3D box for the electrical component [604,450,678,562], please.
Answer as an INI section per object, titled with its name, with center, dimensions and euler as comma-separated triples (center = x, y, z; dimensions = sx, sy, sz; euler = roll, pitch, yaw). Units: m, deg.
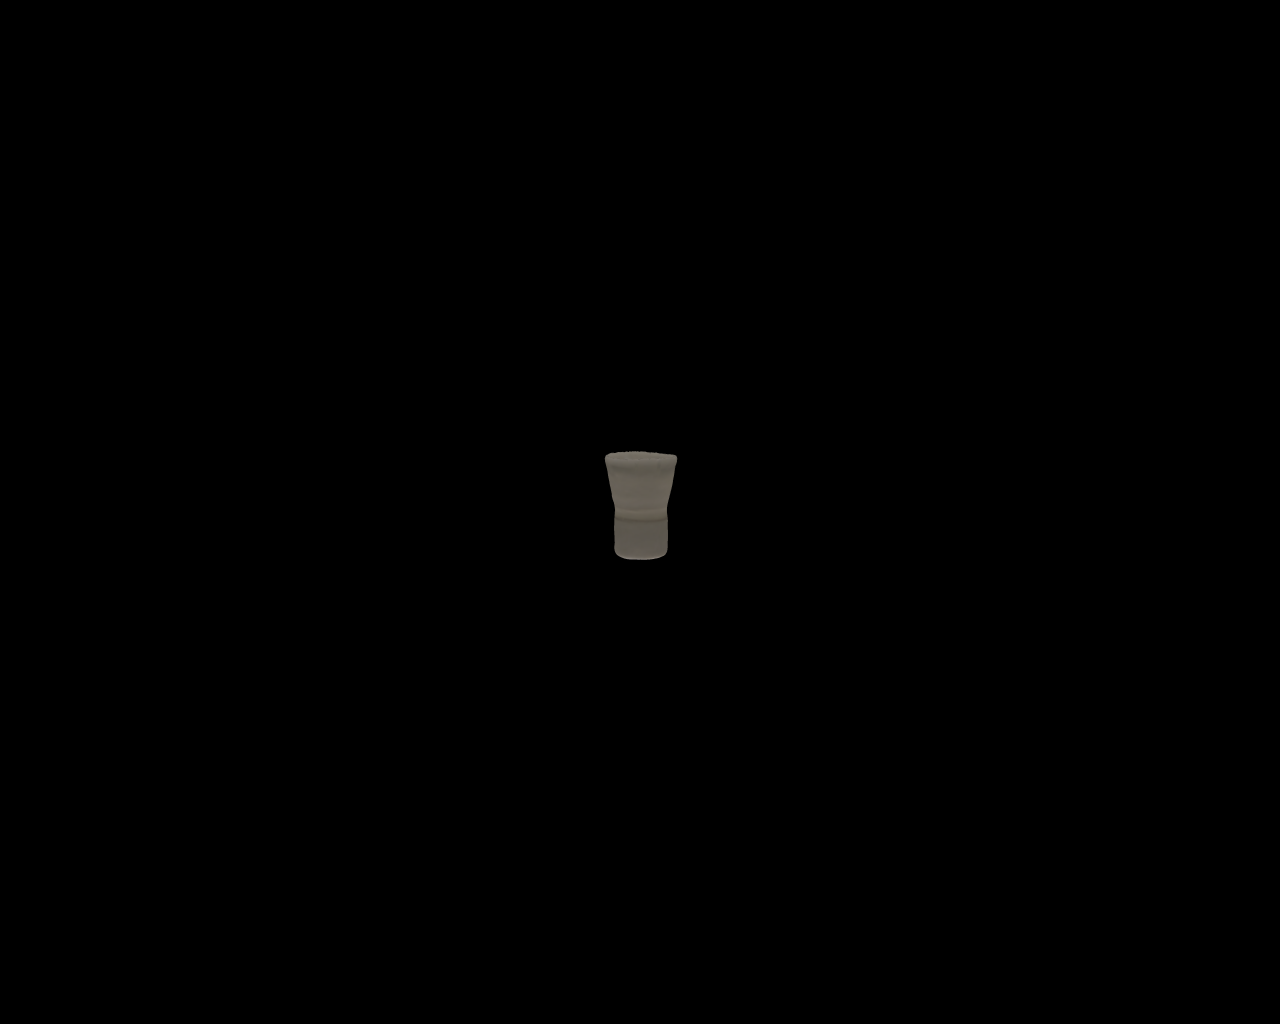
[electrical component]
center = 0.001, -0.003, 0.650
dimensions = 0.044, 0.065, 0.044
euler = 0, 11, 0
